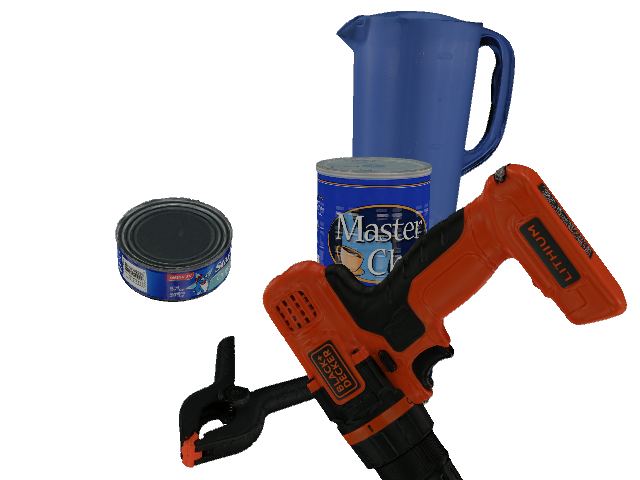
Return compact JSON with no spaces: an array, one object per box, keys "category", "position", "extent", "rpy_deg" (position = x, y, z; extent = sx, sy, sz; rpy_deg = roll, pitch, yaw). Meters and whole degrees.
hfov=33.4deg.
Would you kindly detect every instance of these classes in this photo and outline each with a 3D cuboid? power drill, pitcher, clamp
[{"category":"power drill","position":[0.081,0.058,0.630],"extent":[0.188,0.184,0.057],"rpy_deg":[-35,-1,17]},{"category":"pitcher","position":[0.104,-0.116,1.117],"extent":[0.149,0.243,0.144],"rpy_deg":[11,15,33]},{"category":"clamp","position":[-0.087,0.150,1.021],"extent":[0.120,0.039,0.171],"rpy_deg":[20,32,31]}]

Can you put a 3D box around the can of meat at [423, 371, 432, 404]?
[{"category":"can of meat","position":[0.098,0.173,1.397],"extent":[0.102,0.084,0.057],"rpy_deg":[-4,24,-18]}]

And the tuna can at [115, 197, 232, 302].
[{"category":"tuna can","position":[-0.109,0.006,0.794],"extent":[0.086,0.034,0.086],"rpy_deg":[3,39,-3]}]

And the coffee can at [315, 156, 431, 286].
[{"category":"coffee can","position":[0.047,0.000,0.957],"extent":[0.103,0.140,0.103],"rpy_deg":[0,11,0]}]
